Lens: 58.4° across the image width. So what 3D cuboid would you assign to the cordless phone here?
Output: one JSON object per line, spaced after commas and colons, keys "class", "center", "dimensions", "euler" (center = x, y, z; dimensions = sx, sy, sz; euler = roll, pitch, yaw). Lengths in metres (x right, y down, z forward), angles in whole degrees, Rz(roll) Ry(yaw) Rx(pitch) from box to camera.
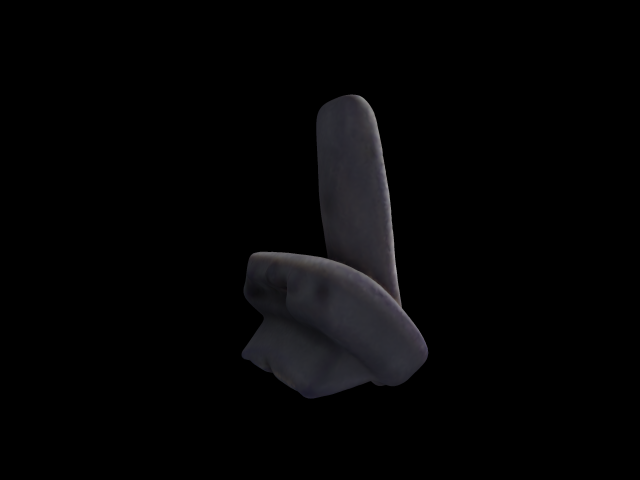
{"class": "cordless phone", "center": [0.004, 0.001, 0.400], "dimensions": [0.094, 0.185, 0.147], "euler": [-1, 2, -34]}
